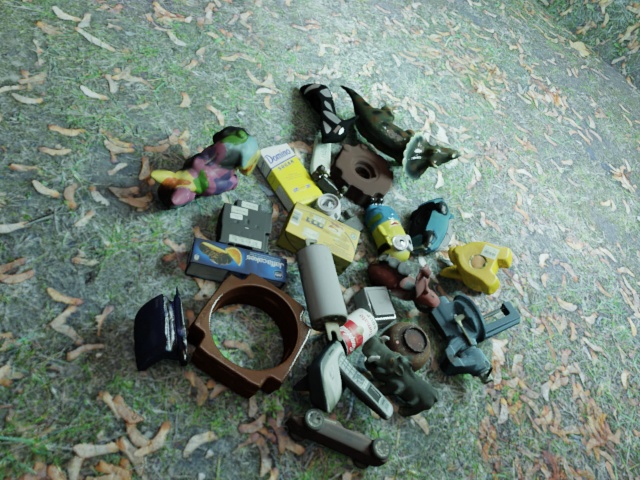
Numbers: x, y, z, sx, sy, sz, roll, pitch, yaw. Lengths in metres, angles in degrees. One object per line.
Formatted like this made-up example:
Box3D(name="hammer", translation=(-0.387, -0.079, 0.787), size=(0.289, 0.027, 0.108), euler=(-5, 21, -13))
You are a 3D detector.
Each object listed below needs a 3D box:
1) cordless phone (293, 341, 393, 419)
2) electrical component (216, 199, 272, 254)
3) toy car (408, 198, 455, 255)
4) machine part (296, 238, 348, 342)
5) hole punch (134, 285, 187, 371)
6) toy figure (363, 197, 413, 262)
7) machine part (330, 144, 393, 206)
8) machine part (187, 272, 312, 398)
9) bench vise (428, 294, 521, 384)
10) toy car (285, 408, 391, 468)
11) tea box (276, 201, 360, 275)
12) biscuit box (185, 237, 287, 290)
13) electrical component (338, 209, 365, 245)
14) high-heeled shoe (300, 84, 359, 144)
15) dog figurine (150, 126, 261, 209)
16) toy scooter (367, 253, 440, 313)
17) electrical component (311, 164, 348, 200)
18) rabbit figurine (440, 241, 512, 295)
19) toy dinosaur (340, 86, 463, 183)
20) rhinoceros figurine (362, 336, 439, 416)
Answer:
Box3D(name="cordless phone", translation=(0.054, 0.290, 1.014), size=(0.184, 0.088, 0.146), euler=(40, 18, 7))
Box3D(name="electrical component", translation=(-0.165, -0.024, 1.169), size=(0.115, 0.058, 0.134), euler=(17, 52, -19))
Box3D(name="toy car", translation=(0.290, -0.022, 1.373), size=(0.103, 0.109, 0.161), euler=(36, 56, -24))
Box3D(name="machine part", translation=(0.002, 0.096, 1.099), size=(0.079, 0.079, 0.243), euler=(3, 54, -25))
Box3D(name="hole punch", translation=(-0.281, 0.163, 0.950), size=(0.092, 0.115, 0.142), euler=(-1, 59, -18))
Box3D(name="toy figure", translation=(0.164, -0.020, 1.320), size=(0.082, 0.089, 0.180), euler=(-15, 57, -20))
Box3D(name="machine part", translation=(0.110, -0.172, 1.411), size=(0.179, 0.056, 0.179), euler=(13, 55, -19))
Box3D(name="machine part", translation=(-0.135, 0.181, 1.027), size=(0.201, 0.087, 0.201), euler=(34, 51, -2))
Box3D(name="bench vise", translation=(0.369, 0.206, 1.231), size=(0.241, 0.128, 0.224), euler=(-20, 49, -16))
Box3D(name="toy car", translation=(0.034, 0.361, 0.988), size=(0.202, 0.089, 0.053), euler=(26, 52, -7))
Box3D(name="tea box", translation=(-0.003, -0.004, 1.230), size=(0.169, 0.068, 0.098), euler=(28, 51, -9))
Box3D(name="biscuit box", translation=(-0.170, 0.055, 1.110), size=(0.202, 0.059, 0.063), euler=(14, 53, -18))
Box3D(name="electrical component", translation=(0.080, -0.032, 1.321), size=(0.063, 0.021, 0.094), euler=(-29, 74, -38))
Box3D(name="high-heeled shoe", translation=(-0.009, -0.336, 1.443), size=(0.145, 0.086, 0.249), euler=(-37, 53, -25))
Box3D(name="dog figurine", translation=(-0.248, -0.147, 1.140), size=(0.108, 0.191, 0.219), euler=(51, 35, 3))
Box3D(name="toy scooter", translation=(0.193, 0.084, 1.206), size=(0.184, 0.135, 0.075), euler=(31, 60, 15))
Box3D(name="electrical component", translation=(0.024, -0.139, 1.323), size=(0.102, 0.045, 0.078), euler=(43, 12, -11))
Box3D(name="rabbit figurine", translation=(0.383, 0.082, 1.329), size=(0.163, 0.173, 0.122), euler=(13, 72, 27))
Box3D(name="toy dinosaur", translation=(0.179, -0.290, 1.450), size=(0.405, 0.131, 0.192), euler=(36, 19, 9))
Box3D(name="rhinoceros figurine", translation=(0.156, 0.277, 1.093), size=(0.190, 0.112, 0.073), euler=(45, 52, -4))
